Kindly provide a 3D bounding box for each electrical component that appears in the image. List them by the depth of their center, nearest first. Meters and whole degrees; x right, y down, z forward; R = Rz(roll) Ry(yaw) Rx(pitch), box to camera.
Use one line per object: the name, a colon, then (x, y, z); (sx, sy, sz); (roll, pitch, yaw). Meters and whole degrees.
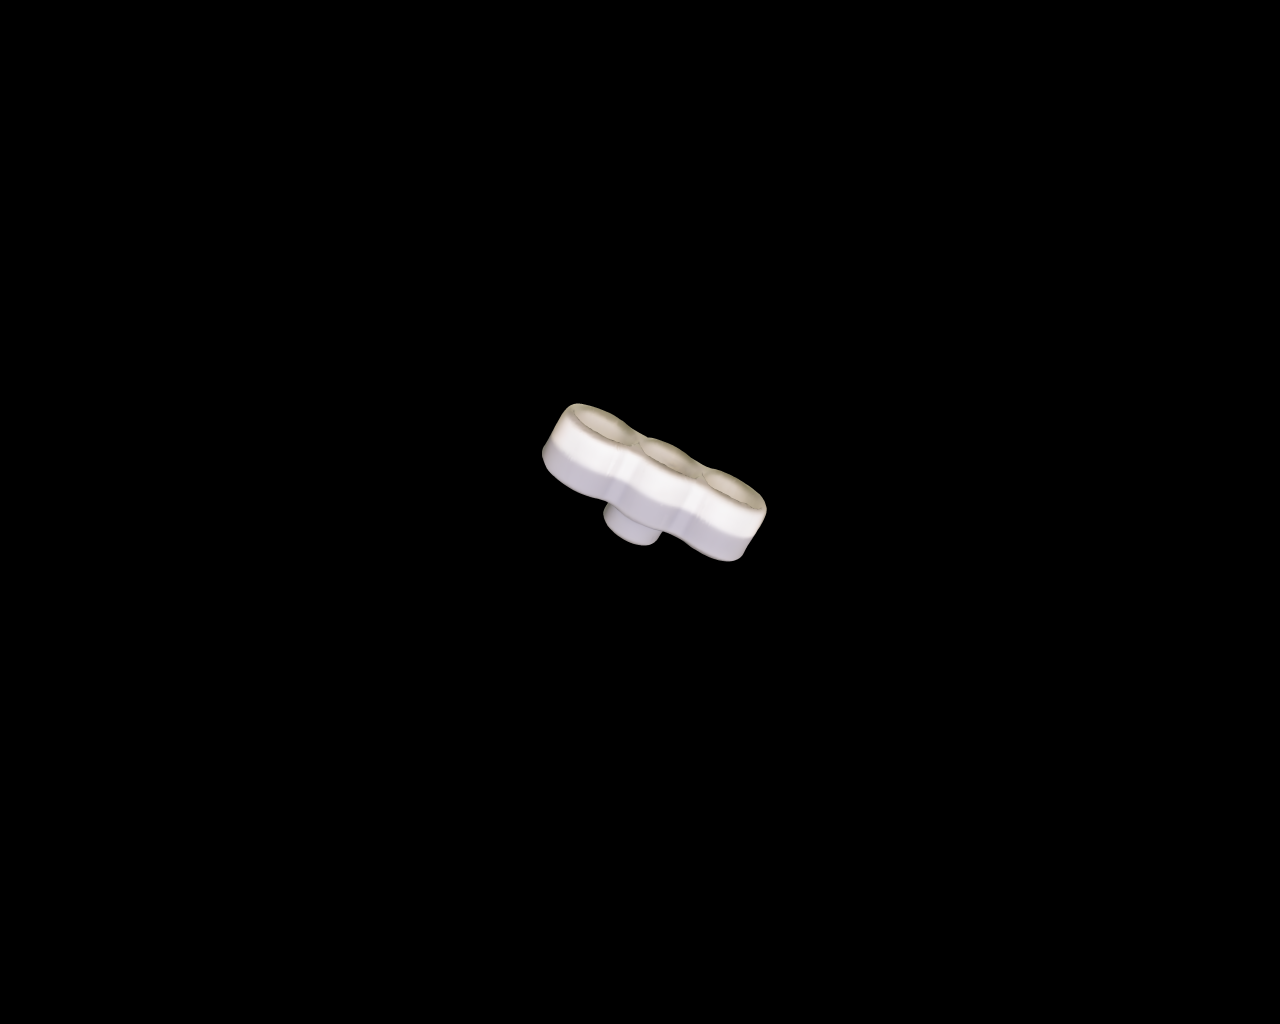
electrical component: (0.001, -0.003, 0.650); (0.138, 0.073, 0.052); (26, 21, -11)
